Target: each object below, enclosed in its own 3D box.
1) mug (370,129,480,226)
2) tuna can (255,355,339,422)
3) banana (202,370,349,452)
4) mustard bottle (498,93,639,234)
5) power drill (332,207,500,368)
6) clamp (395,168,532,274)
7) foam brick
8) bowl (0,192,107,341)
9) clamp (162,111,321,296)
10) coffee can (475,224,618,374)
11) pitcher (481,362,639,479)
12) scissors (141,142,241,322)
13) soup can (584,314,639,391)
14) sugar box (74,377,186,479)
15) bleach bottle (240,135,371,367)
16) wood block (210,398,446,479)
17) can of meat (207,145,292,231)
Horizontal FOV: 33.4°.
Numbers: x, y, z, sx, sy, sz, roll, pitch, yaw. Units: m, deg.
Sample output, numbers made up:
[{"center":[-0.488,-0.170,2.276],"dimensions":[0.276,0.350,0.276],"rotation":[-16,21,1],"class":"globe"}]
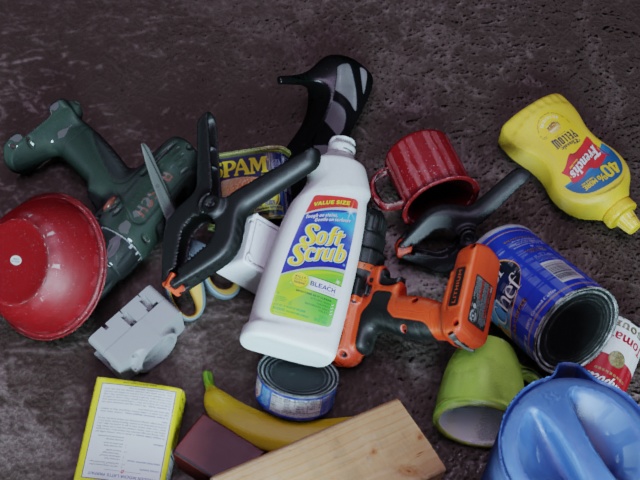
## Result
[{"center":[0.113,-0.069,1.222],"dimensions":[0.117,0.093,0.081],"rotation":[-19,58,-5],"class":"mug"},{"center":[-0.025,0.150,1.106],"dimensions":[0.086,0.034,0.086],"rotation":[7,27,-4],"class":"tuna can"},{"center":[-0.040,0.188,1.105],"dimensions":[0.198,0.037,0.069],"rotation":[16,61,8],"class":"banana"},{"center":[0.303,-0.081,1.248],"dimensions":[0.096,0.058,0.192],"rotation":[-31,66,-18],"class":"mustard bottle"},{"center":[0.093,0.046,1.125],"dimensions":[0.188,0.057,0.184],"rotation":[-4,65,40],"class":"power drill"},{"center":[0.168,-0.017,1.194],"dimensions":[0.171,0.039,0.120],"rotation":[-5,98,-4],"class":"clamp"},{"center":[-0.101,0.222,1.077],"dimensions":[0.078,0.053,0.051],"rotation":[30,65,13],"class":"foam brick"},{"center":[-0.306,0.026,1.134],"dimensions":[0.162,0.055,0.162],"rotation":[-3,83,26],"class":"bowl"},{"center":[-0.099,-0.034,1.135],"dimensions":[0.165,0.036,0.210],"rotation":[14,72,30],"class":"clamp"},{"center":[0.226,0.059,1.114],"dimensions":[0.102,0.103,0.140],"rotation":[-25,36,-14],"class":"coffee can"},{"center":[0.208,0.234,0.967],"dimensions":[0.149,0.243,0.145],"rotation":[-39,69,-20],"class":"pitcher"},{"center":[-0.141,-0.012,1.182],"dimensions":[0.096,0.016,0.202],"rotation":[-5,86,-21],"class":"scissors"},{"center":[0.296,0.134,1.125],"dimensions":[0.068,0.068,0.102],"rotation":[25,63,12],"class":"soup can"},{"center":[-0.196,0.231,1.075],"dimensions":[0.093,0.048,0.176],"rotation":[7,65,3],"class":"sugar box"},{"center":[-0.007,0.001,1.127],"dimensions":[0.102,0.068,0.250],"rotation":[16,67,-8],"class":"bleach bottle"},{"center":[0.003,0.242,1.018],"dimensions":[0.205,0.091,0.090],"rotation":[-19,55,-25],"class":"wood block"},{"center":[-0.082,-0.056,1.209],"dimensions":[0.102,0.057,0.084],"rotation":[-7,81,14],"class":"can of meat"}]
